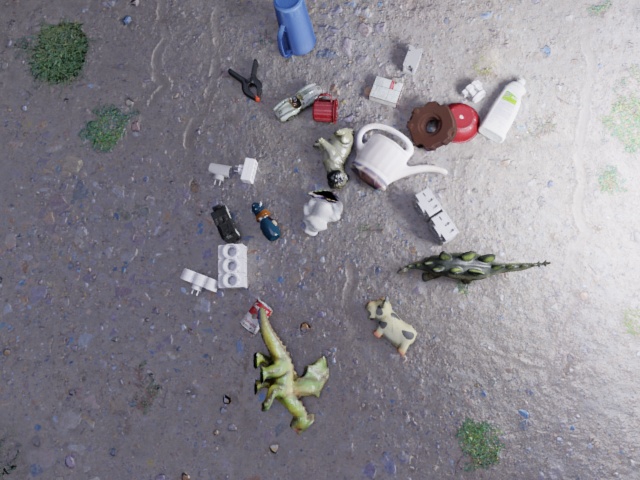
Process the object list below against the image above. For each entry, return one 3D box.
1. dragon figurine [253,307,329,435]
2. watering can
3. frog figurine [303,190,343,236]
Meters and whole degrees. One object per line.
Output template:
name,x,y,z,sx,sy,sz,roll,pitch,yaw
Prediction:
dragon figurine,-0.090,0.428,1.693,0.243,0.121,0.414,3,80,-17
watering can,0.257,-0.268,1.821,0.349,0.103,0.225,36,83,9
frog figurine,0.006,-0.091,1.814,0.137,0.125,0.156,11,115,-2
